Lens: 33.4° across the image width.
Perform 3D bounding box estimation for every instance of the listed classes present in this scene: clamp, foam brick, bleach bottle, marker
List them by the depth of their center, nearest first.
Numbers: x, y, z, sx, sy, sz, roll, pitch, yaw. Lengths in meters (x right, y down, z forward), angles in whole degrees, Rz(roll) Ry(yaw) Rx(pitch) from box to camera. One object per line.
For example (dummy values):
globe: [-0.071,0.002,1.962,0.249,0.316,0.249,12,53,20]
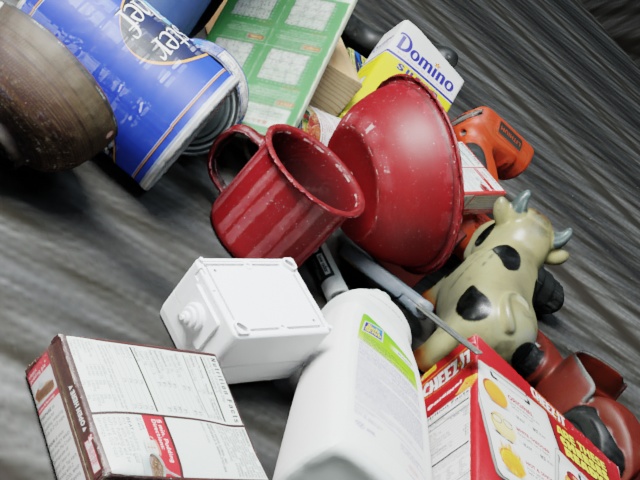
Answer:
bleach bottle: [0.033,0.105,0.709,0.102,0.068,0.250,47,21,-13]
marker: [-0.006,0.001,0.859,0.020,0.020,0.121,19,35,-42]
foam brick: [0.089,0.003,0.956,0.051,0.053,0.078,47,26,6]
clamp: [0.041,-0.217,1.159,0.209,0.165,0.036,28,73,-18]

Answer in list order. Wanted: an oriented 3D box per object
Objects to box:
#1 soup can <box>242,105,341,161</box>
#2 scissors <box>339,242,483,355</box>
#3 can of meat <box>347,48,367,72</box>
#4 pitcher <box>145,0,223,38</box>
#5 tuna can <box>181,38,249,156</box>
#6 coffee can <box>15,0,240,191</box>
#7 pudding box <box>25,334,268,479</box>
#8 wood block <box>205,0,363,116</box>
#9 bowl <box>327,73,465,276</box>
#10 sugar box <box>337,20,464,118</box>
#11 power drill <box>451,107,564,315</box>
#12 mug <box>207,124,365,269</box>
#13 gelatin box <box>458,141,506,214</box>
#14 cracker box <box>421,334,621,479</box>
soup can: [-0.008,-0.082,0.925,0.102,0.069,0.068,15,38,-47]
scissors: [0.083,0.057,0.829,0.096,0.016,0.202,37,1,-41]
can of meat: [0.052,-0.148,1.129,0.083,0.058,0.102,30,28,-22]
pitcher: [-0.108,-0.251,0.831,0.145,0.243,0.149,34,23,-18]
tuna can: [-0.098,-0.110,0.815,0.086,0.086,0.033,41,24,-6]
coffee can: [-0.142,-0.118,0.744,0.140,0.103,0.102,40,26,-7]
pudding box: [-0.090,0.099,0.564,0.113,0.039,0.090,17,35,-47]
wood block: [-0.044,-0.193,1.016,0.090,0.091,0.206,24,32,-35]
bowl: [0.048,-0.048,0.840,0.055,0.162,0.162,-9,51,-25]
sugar box: [0.074,-0.133,1.047,0.093,0.048,0.176,45,50,-16]
power drill: [0.188,-0.031,1.096,0.184,0.057,0.187,36,42,-35]
mug: [-0.036,-0.034,0.794,0.117,0.082,0.093,43,25,-3]
gelatin box: [0.118,-0.057,0.981,0.089,0.030,0.073,-4,48,-44]
cracker box: [0.136,0.187,0.715,0.164,0.072,0.213,43,24,-14]
